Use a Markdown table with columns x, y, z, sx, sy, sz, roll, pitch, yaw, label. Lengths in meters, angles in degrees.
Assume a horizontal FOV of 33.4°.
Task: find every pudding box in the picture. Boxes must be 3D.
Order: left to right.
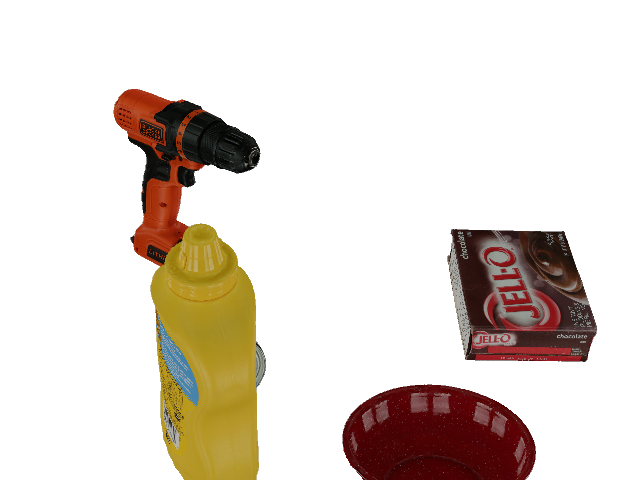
| x | y | z | sx | sy | sz | roll | pitch | yaw | label |
| --- | --- | --- | --- | --- | --- | --- | --- | --- | --- |
| 0.145 | 0.039 | 0.790 | 0.090 | 0.039 | 0.113 | 2 | 37 | -4 | pudding box |

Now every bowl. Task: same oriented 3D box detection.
| x | y | z | sx | sy | sz | roll | pitch | yaw | label |
| --- | --- | --- | --- | --- | --- | --- | --- | --- | --- |
| 0.099 | 0.190 | 0.907 | 0.162 | 0.055 | 0.162 | 0 | 28 | 0 | bowl |

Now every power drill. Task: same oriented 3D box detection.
| x | y | z | sx | sy | sz | roll | pitch | yaw | label |
| --- | --- | --- | --- | --- | --- | --- | --- | --- | --- |
| -0.138 | -0.054 | 1.118 | 0.185 | 0.188 | 0.057 | 25 | 36 | 32 | power drill |

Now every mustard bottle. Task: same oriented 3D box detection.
| x | y | z | sx | sy | sz | roll | pitch | yaw | label |
| --- | --- | --- | --- | --- | --- | --- | --- | --- | --- |
| -0.070 | 0.066 | 0.647 | 0.058 | 0.192 | 0.096 | -14 | 46 | -17 | mustard bottle |

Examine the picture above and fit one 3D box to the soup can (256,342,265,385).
| x | y | z | sx | sy | sz | roll | pitch | yaw | label |
| --- | --- | --- | --- | --- | --- | --- | --- | --- | --- |
| -0.096 | 0.090 | 0.945 | 0.068 | 0.068 | 0.102 | 0 | 24 | -24 | soup can |
